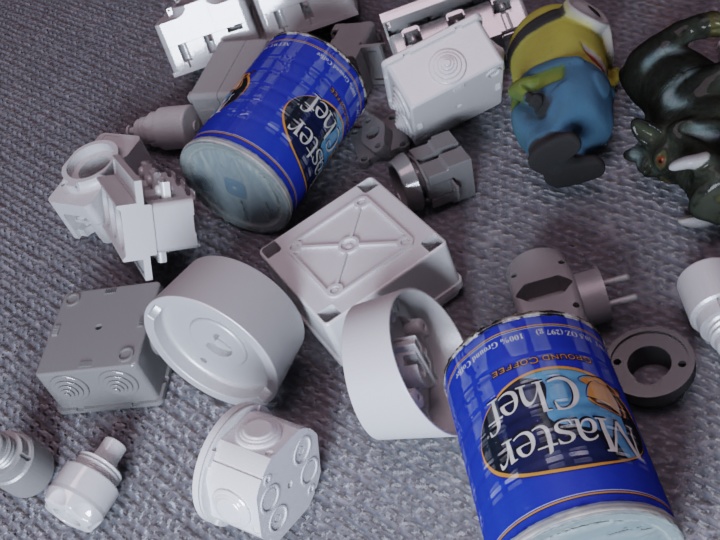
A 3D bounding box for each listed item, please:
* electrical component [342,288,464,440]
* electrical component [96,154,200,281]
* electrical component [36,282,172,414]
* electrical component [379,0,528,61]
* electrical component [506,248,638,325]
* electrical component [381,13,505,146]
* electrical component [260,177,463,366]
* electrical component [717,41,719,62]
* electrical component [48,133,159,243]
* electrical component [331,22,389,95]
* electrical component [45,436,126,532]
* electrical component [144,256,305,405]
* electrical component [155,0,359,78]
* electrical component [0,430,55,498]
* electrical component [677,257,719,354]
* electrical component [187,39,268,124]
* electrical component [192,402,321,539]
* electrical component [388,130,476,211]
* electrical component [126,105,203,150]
[{"bbox_3d":[0.031,0.062,0.694,0.064,0.099,0.099,-12,45,20],"label":"electrical component"},{"bbox_3d":[-0.173,-0.047,0.877,0.063,0.078,0.121,-9,18,-18],"label":"electrical component"},{"bbox_3d":[-0.190,0.058,0.822,0.100,0.048,0.099,-7,45,15],"label":"electrical component"},{"bbox_3d":[0.087,-0.208,0.943,0.121,0.078,0.063,-19,70,6],"label":"electrical component"},{"bbox_3d":[0.144,0.021,0.719,0.079,0.043,0.077,-16,44,7],"label":"electrical component"},{"bbox_3d":[0.070,-0.152,0.879,0.100,0.099,0.048,-27,75,-1],"label":"electrical component"},{"bbox_3d":[0.000,0.000,0.791,0.109,0.056,0.108,-34,45,-11],"label":"electrical component"},{"bbox_3d":[0.314,-0.176,0.842,0.061,0.035,0.035,-22,44,-2],"label":"electrical component"},{"bbox_3d":[-0.229,-0.077,0.963,0.050,0.055,0.089,9,53,29],"label":"electrical component"},{"bbox_3d":[-0.010,-0.196,0.994,0.081,0.042,0.063,2,46,23],"label":"electrical component"},{"bbox_3d":[-0.185,0.145,0.742,0.043,0.043,0.062,9,51,29],"label":"electrical component"},{"bbox_3d":[-0.091,0.038,0.761,0.108,0.108,0.060,9,46,29],"label":"electrical component"},{"bbox_3d":[-0.099,-0.258,1.052,0.186,0.060,0.105,-17,23,7],"label":"electrical component"},{"bbox_3d":[-0.249,0.133,0.759,0.040,0.078,0.040,-7,60,12],"label":"electrical component"},{"bbox_3d":[0.229,0.027,0.680,0.040,0.040,0.078,-15,45,9],"label":"electrical component"},{"bbox_3d":[-0.109,-0.158,0.984,0.061,0.061,0.096,1,49,24],"label":"electrical component"},{"bbox_3d":[-0.065,0.128,0.681,0.051,0.080,0.080,15,56,28],"label":"electrical component"},{"bbox_3d":[0.055,-0.075,0.849,0.055,0.048,0.066,-21,43,-8],"label":"electrical component"},{"bbox_3d":[-0.183,-0.132,1.007,0.078,0.040,0.040,-1,48,22],"label":"electrical component"}]
